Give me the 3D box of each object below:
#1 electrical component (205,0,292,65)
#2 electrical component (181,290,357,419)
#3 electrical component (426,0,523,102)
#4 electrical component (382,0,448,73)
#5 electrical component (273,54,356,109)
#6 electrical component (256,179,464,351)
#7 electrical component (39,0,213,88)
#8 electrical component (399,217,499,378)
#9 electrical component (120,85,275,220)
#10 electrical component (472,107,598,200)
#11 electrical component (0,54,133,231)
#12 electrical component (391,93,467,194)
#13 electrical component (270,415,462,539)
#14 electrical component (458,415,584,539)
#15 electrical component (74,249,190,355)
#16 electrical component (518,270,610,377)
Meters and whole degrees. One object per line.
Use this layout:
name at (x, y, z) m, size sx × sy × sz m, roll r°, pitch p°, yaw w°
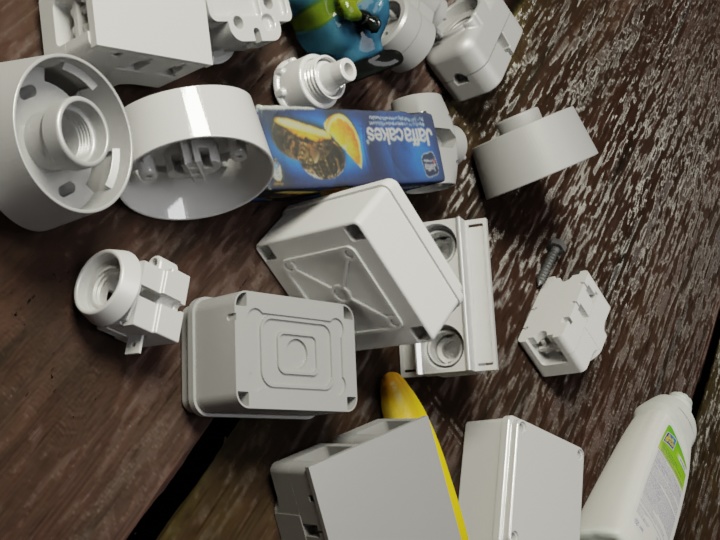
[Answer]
electrical component at (-0.095, -0.176, 0.745) m, size 0.078 × 0.057 × 0.058 m, roll -16°, pitch 92°, yaw -49°
electrical component at (-0.061, 0.059, 0.723) m, size 0.113 × 0.057 × 0.078 m, roll 10°, pitch 73°, yaw -46°
electrical component at (0.102, -0.208, 0.975) m, size 0.059 × 0.054 × 0.095 m, roll 49°, pitch 49°, yaw -29°
electrical component at (0.050, -0.228, 0.923) m, size 0.074 × 0.052 × 0.138 m, roll 32°, pitch 58°, yaw -39°
electrical component at (-0.031, -0.141, 0.804) m, size 0.048 × 0.062 × 0.048 m, roll 15°, pitch 69°, yaw -45°
electrical component at (0.000, 0.000, 0.768) m, size 0.108 × 0.109 × 0.056 m, roll 57°, pitch 48°, yaw -22°
electrical component at (-0.155, -0.198, 0.681) m, size 0.089 × 0.062 × 0.150 m, roll -1°, pitch 81°, yaw -48°
electrical component at (0.072, 0.025, 0.874) m, size 0.063 × 0.079 × 0.121 m, roll 25°, pitch 60°, yaw -67°
electrical component at (-0.107, -0.075, 0.679) m, size 0.099 × 0.099 × 0.064 m, roll -3°, pitch 76°, yaw -48°
electrical component at (0.153, -0.112, 0.971) m, size 0.108 × 0.108 × 0.060 m, roll -25°, pitch 93°, yaw -48°
electrical component at (-0.178, -0.073, 0.609) m, size 0.099 × 0.064 × 0.099 m, roll 21°, pitch 65°, yaw -56°
electrical component at (0.065, -0.106, 0.916) m, size 0.079 × 0.043 × 0.077 m, roll -3°, pitch 83°, yaw -48°
electrical component at (0.014, 0.207, 0.750) m, size 0.105 × 0.060 × 0.186 m, roll -17°, pitch 93°, yaw -37°
electrical component at (0.136, 0.190, 0.909) m, size 0.109 × 0.056 × 0.108 m, roll 29°, pitch 60°, yaw -41°
electrical component at (-0.140, 0.017, 0.656) m, size 0.055 × 0.048 × 0.066 m, roll 32°, pitch 57°, yaw -48°
electrical component at (0.196, 0.053, 1.015) m, size 0.055 × 0.050 × 0.089 m, roll 53°, pitch 47°, yaw -25°
